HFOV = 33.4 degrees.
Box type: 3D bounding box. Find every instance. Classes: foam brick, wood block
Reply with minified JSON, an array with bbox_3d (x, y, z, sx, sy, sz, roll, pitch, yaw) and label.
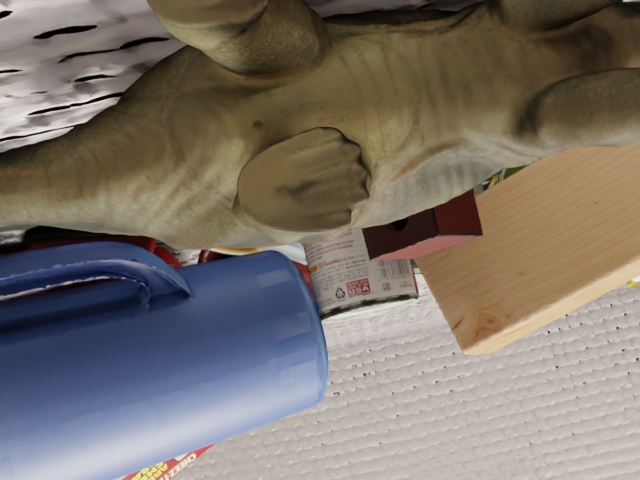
[{"bbox_3d":[0.056,-0.032,0.638,0.053,0.078,0.051,-22,166,38],"label":"foam brick"},{"bbox_3d":[0.175,-0.011,0.709,0.206,0.091,0.090,-31,165,17],"label":"wood block"}]

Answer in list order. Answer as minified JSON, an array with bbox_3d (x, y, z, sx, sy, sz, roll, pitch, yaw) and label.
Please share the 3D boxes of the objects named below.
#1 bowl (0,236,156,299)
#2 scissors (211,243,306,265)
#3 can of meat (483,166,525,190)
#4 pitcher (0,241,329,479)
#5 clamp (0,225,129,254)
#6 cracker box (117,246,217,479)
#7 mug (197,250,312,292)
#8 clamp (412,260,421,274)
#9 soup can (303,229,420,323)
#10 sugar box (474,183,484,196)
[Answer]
[{"bbox_3d":[-0.182,0.021,0.736,0.162,0.055,0.162,-11,170,-2],"label":"bowl"},{"bbox_3d":[-0.005,0.001,0.781,0.201,0.016,0.096,13,151,-25],"label":"scissors"},{"bbox_3d":[0.163,-0.009,0.831,0.057,0.102,0.084,-11,168,-9],"label":"can of meat"},{"bbox_3d":[-0.123,0.076,0.660,0.242,0.145,0.149,-14,174,-18],"label":"pitcher"},{"bbox_3d":[-0.171,-0.012,0.604,0.210,0.036,0.164,-12,169,4],"label":"clamp"},{"bbox_3d":[-0.155,0.125,0.861,0.164,0.072,0.214,-37,149,-19],"label":"cracker box"},{"bbox_3d":[-0.034,0.035,0.865,0.081,0.093,0.117,-10,-163,-42],"label":"mug"},{"bbox_3d":[0.088,0.014,1.011,0.172,0.039,0.120,2,-177,18],"label":"clamp"},{"bbox_3d":[0.021,-0.003,0.689,0.068,0.102,0.068,-12,171,-2],"label":"soup can"},{"bbox_3d":[0.060,-0.017,0.827,0.093,0.048,0.176,-10,172,-8],"label":"sugar box"}]
